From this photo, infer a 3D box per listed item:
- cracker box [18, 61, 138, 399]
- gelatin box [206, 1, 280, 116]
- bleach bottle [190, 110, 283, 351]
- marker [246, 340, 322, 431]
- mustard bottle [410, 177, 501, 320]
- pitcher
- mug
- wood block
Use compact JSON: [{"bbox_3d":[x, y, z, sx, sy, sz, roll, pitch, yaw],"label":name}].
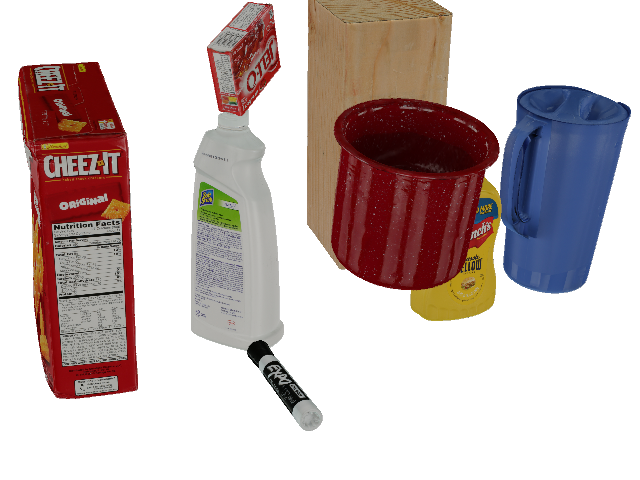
[{"bbox_3d":[-0.190,-0.011,0.825,0.072,0.214,0.164,-6,28,-17],"label":"cracker box"},{"bbox_3d":[-0.071,-0.175,1.021,0.030,0.073,0.089,14,46,21],"label":"gelatin box"},{"bbox_3d":[-0.086,-0.015,1.117,0.103,0.251,0.068,13,23,25],"label":"bleach bottle"},{"bbox_3d":[-0.030,0.110,0.831,0.020,0.020,0.121,0,21,-25],"label":"marker"},{"bbox_3d":[0.147,-0.013,1.139,0.096,0.192,0.058,-8,23,-25],"label":"mustard bottle"},{"bbox_3d":[0.286,-0.058,1.312,0.149,0.243,0.145,5,27,2],"label":"pitcher"},{"bbox_3d":[0.055,-0.031,0.624,0.093,0.081,0.117,21,36,21],"label":"mug"},{"bbox_3d":[0.044,-0.092,0.869,0.090,0.206,0.091,-8,29,-16],"label":"wood block"}]
